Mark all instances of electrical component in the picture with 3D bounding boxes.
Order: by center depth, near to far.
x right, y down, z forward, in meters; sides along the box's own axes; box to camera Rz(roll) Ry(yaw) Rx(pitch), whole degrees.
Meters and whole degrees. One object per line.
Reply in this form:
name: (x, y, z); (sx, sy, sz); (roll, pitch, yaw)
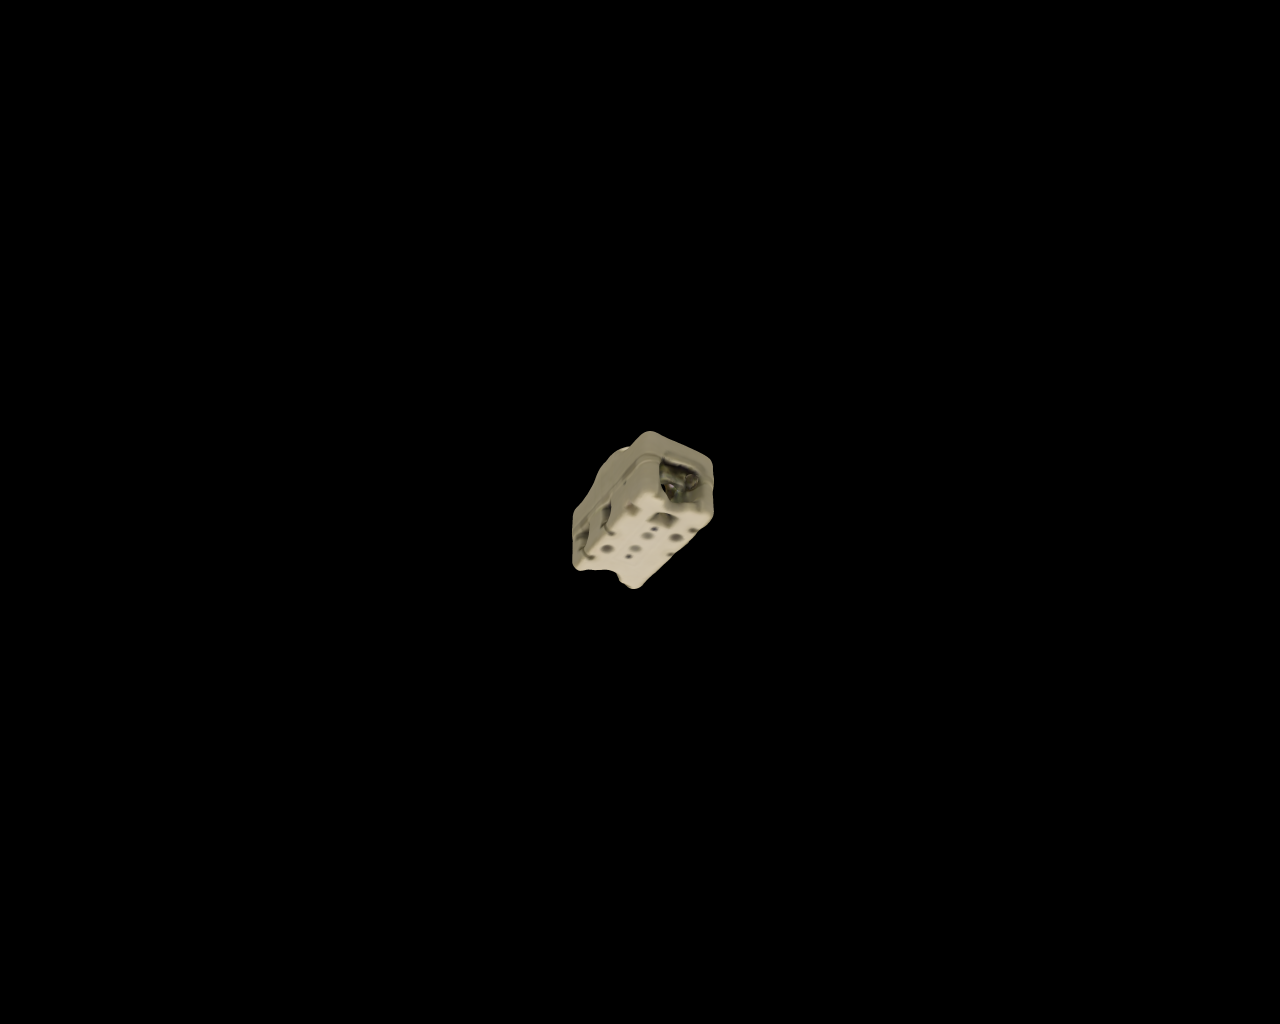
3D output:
electrical component: (0.001, -0.003, 0.650); (0.050, 0.056, 0.089); (22, -45, -24)
